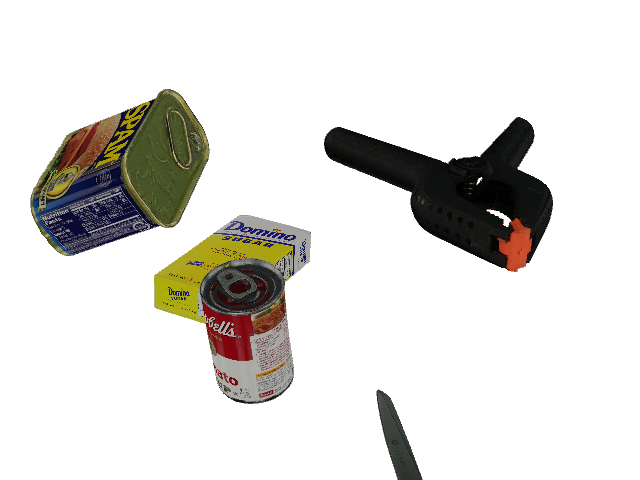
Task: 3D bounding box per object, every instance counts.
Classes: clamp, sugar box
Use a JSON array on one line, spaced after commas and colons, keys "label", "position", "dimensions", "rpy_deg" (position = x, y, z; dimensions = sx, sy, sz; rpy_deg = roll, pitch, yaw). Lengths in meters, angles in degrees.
[{"label": "clamp", "position": [0.091, -0.039, 0.742], "dimensions": [0.164, 0.036, 0.210], "rpy_deg": [-2, 27, -4]}, {"label": "sugar box", "position": [-0.089, 0.028, 1.130], "dimensions": [0.093, 0.048, 0.176], "rpy_deg": [15, 31, 22]}]

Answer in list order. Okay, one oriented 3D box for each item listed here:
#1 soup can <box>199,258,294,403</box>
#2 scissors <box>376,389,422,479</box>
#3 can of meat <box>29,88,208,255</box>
[{"label": "soup can", "position": [-0.058, 0.074, 0.871], "dimensions": [0.068, 0.102, 0.068], "rpy_deg": [-3, 38, 2]}, {"label": "scissors", "position": [0.074, 0.153, 0.596], "dimensions": [0.096, 0.016, 0.201], "rpy_deg": [7, 32, 2]}, {"label": "can of meat", "position": [-0.130, -0.043, 0.689], "dimensions": [0.084, 0.057, 0.102], "rpy_deg": [-17, 33, 26]}]
